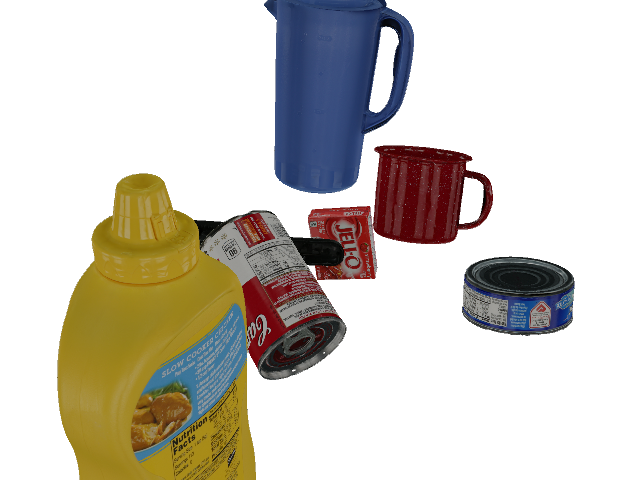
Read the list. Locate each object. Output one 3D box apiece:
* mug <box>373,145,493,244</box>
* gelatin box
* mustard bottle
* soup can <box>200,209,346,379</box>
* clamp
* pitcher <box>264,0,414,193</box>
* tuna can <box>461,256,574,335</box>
[{"bbox_3d":[0.105,-0.042,1.012,0.117,0.081,0.093,8,12,15],"label":"mug"},{"bbox_3d":[0.027,0.004,1.289,0.073,0.089,0.030,-2,29,12],"label":"gelatin box"},{"bbox_3d":[-0.067,0.062,0.445,0.058,0.192,0.096,17,34,27],"label":"mustard bottle"},{"bbox_3d":[-0.035,0.037,0.751,0.068,0.102,0.068,-25,-27,-14],"label":"soup can"},{"bbox_3d":[-0.105,0.012,1.033,0.210,0.036,0.164,14,23,42],"label":"clamp"},{"bbox_3d":[0.014,-0.185,1.317,0.144,0.243,0.149,-9,28,-28],"label":"pitcher"},{"bbox_3d":[0.154,0.042,0.829,0.086,0.034,0.086,0,19,0],"label":"tuna can"}]
